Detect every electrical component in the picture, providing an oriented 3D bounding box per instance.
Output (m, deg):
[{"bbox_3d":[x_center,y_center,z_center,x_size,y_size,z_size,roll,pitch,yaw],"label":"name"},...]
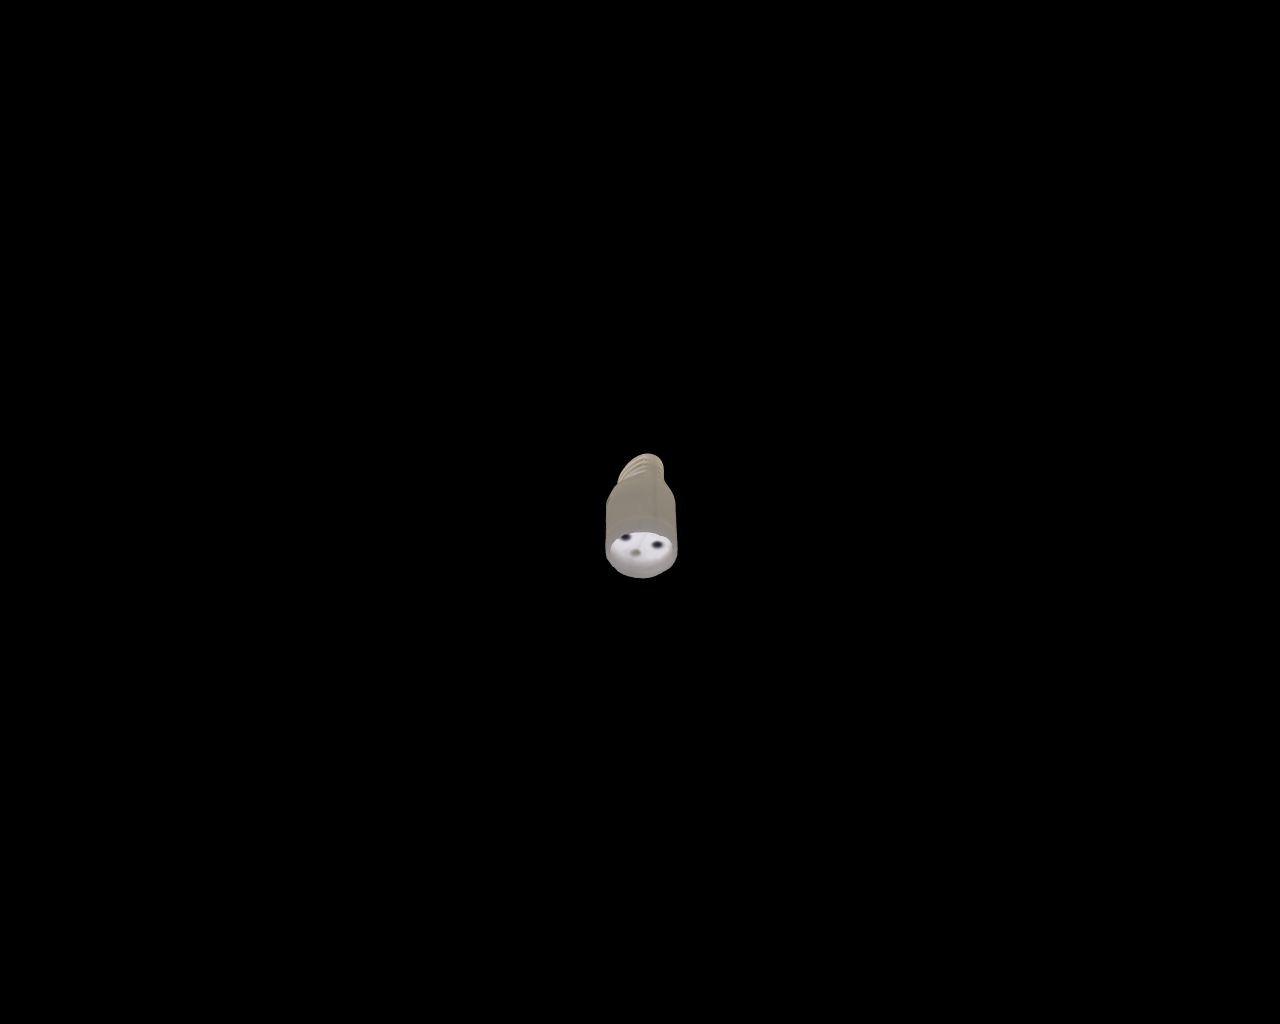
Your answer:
[{"bbox_3d":[0.001,-0.003,0.650,0.043,0.043,0.081,0,45,0],"label":"electrical component"}]
